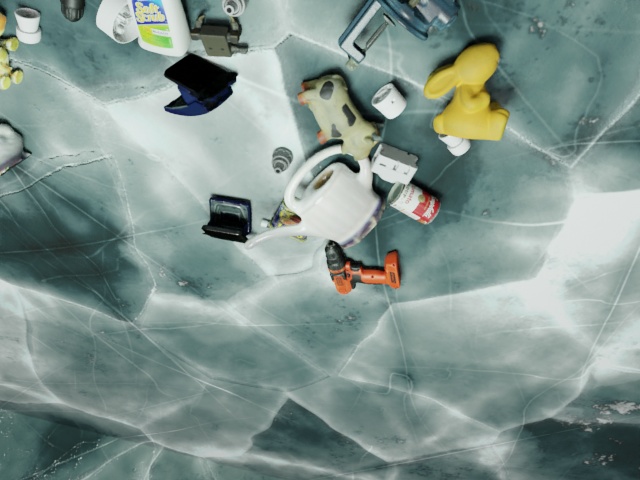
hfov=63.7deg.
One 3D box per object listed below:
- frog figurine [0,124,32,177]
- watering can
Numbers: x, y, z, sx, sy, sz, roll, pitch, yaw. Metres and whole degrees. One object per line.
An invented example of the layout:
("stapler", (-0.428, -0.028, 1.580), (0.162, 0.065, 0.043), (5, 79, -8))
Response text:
("frog figurine", (-0.790, -0.230, 1.215), (0.137, 0.124, 0.157), (-38, 111, -1))
("watering can", (0.004, -0.060, 1.187), (0.222, 0.106, 0.344), (37, 106, -21))
